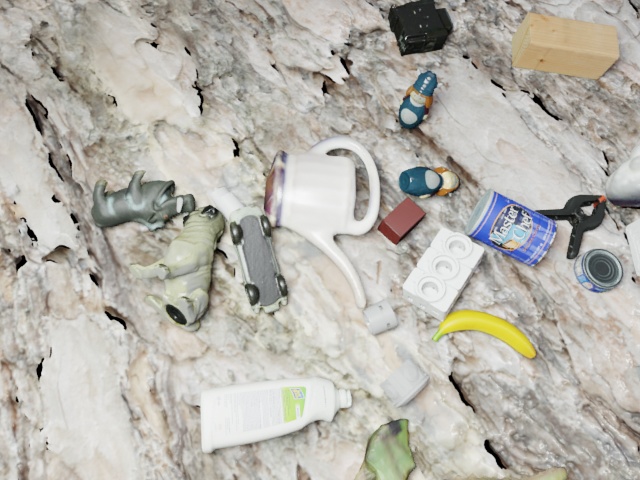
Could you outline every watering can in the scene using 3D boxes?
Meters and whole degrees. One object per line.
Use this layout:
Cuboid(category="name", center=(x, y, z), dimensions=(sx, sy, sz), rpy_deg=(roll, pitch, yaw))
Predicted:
Cuboid(category="watering can", center=(0.003, -0.049, 0.981), dimensions=(0.224, 0.354, 0.102), rpy_deg=(5, -21, -3))

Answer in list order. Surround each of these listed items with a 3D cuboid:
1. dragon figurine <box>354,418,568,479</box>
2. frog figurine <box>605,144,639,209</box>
Cuboid(category="dragon figurine", center=(0.174, 0.406, 0.834), dimensions=(0.413, 0.246, 0.120), rpy_deg=(-31, -22, -16))
Cuboid(category="frog figurine", center=(0.656, -0.145, 1.059), dimensions=(0.122, 0.160, 0.137), rpy_deg=(1, -2, 25))
